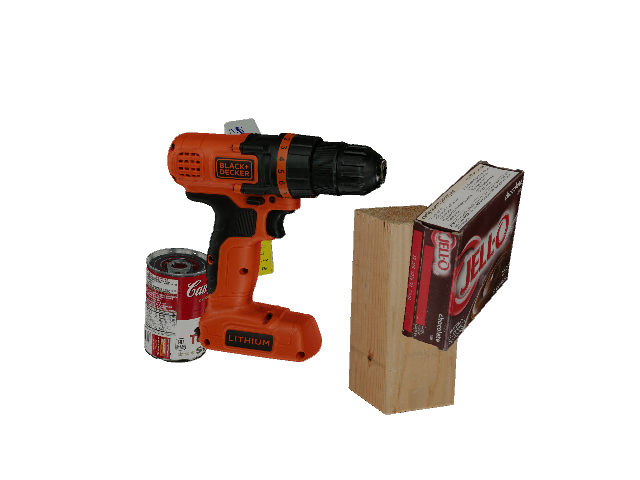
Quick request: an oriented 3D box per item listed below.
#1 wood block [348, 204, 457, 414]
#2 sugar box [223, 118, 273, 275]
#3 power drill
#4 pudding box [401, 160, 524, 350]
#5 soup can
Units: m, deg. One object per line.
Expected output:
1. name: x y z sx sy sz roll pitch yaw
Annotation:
1. wood block: 0.091 0.072 1.159 0.090 0.206 0.091 -4 14 -26
2. sugar box: -0.090 -0.053 1.317 0.048 0.176 0.093 -9 24 -8
3. power drill: -0.036 0.003 0.886 0.185 0.188 0.057 6 16 19
4. pudding box: 0.097 0.007 0.722 0.039 0.090 0.113 18 33 22
5. soup can: -0.149 0.068 1.111 0.068 0.102 0.068 5 21 -2
